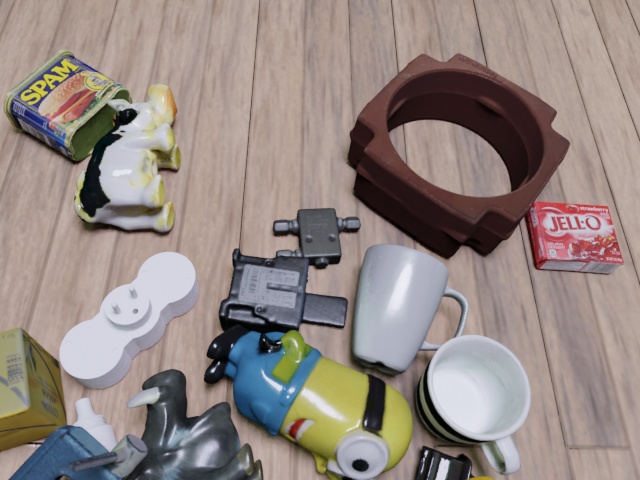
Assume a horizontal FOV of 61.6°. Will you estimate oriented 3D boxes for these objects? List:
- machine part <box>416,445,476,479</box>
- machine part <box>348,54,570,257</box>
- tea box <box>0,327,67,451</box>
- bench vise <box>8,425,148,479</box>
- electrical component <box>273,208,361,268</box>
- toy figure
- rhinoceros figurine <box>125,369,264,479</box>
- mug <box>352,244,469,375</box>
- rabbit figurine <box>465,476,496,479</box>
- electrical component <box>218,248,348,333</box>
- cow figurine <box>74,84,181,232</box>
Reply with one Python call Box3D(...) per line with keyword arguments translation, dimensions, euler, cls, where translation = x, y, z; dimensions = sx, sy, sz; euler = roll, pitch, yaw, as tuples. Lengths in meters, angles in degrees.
Box3D(translation=(0.141, 0.229, 0.444), dimensions=(0.139, 0.039, 0.084), euler=(23, 56, 7), cls="machine part")
Box3D(translation=(0.148, -0.097, 0.596), dimensions=(0.202, 0.087, 0.201), euler=(35, 63, 14), cls="machine part")
Box3D(translation=(-0.297, 0.133, 0.408), dimensions=(0.170, 0.098, 0.068), euler=(-16, 64, -14), cls="tea box")
Box3D(translation=(-0.220, 0.209, 0.349), dimensions=(0.224, 0.129, 0.240), euler=(42, 84, 7), cls="bench vise")
Box3D(translation=(-0.001, -0.002, 0.561), dimensions=(0.094, 0.021, 0.063), euler=(-4, 62, -10), cls="electrical component")
Box3D(translation=(-0.007, 0.131, 0.455), dimensions=(0.180, 0.082, 0.089), euler=(30, 64, 12), cls="toy figure")
Box3D(translation=(-0.100, 0.195, 0.417), dimensions=(0.112, 0.073, 0.190), euler=(-13, 65, -2), cls="rhinoceros figurine")
Box3D(translation=(0.079, 0.073, 0.503), dimensions=(0.110, 0.080, 0.107), euler=(22, 71, -2), cls="mug")
Box3D(translation=(0.118, 0.273, 0.349), dimensions=(0.122, 0.162, 0.173), euler=(-22, 101, -9), cls="rabbit figurine")
Box3D(translation=(-0.031, 0.057, 0.511), dimensions=(0.119, 0.047, 0.075), euler=(11, 61, 1), cls="electrical component")
Box3D(translation=(-0.198, -0.090, 0.562), dimensions=(0.098, 0.068, 0.167), euler=(-2, 61, -2), cls="cow figurine")
